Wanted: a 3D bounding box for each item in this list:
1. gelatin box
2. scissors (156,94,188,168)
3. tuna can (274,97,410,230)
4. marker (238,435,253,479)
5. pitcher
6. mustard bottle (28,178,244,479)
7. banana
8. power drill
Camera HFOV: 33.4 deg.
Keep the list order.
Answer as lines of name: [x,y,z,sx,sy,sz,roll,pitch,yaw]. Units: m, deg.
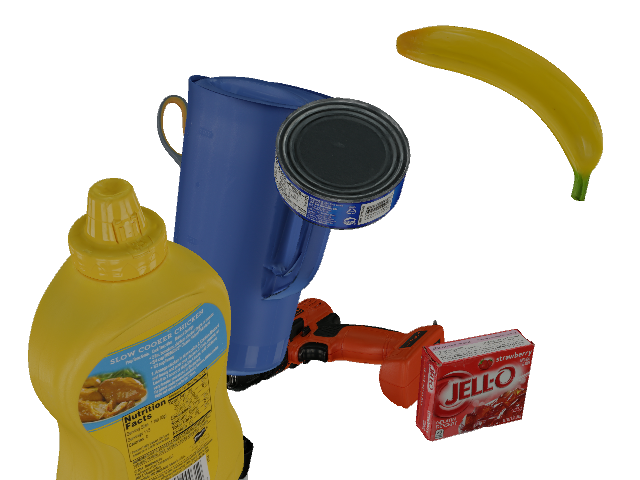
gelatin box: [0.121,0.114,0.843,0.089,0.073,0.030,-9,29,-22]
scissors: [-0.117,-0.062,1.140,0.096,0.202,0.016,-17,-4,-22]
tuna can: [0.013,-0.049,0.685,0.086,0.086,0.034,0,-36,-7]
marker: [-0.059,0.176,0.701,0.020,0.121,0.020,6,31,-4]
pitcher: [-0.057,-0.011,0.897,0.145,0.243,0.149,12,16,5]
mustard bottle: [-0.084,0.057,0.489,0.096,0.192,0.058,-27,44,-32]
banana: [0.153,-0.116,0.834,0.198,0.069,0.037,40,6,-2]
power drill: [0.014,0.112,1.043,0.188,0.057,0.184,9,22,28]
